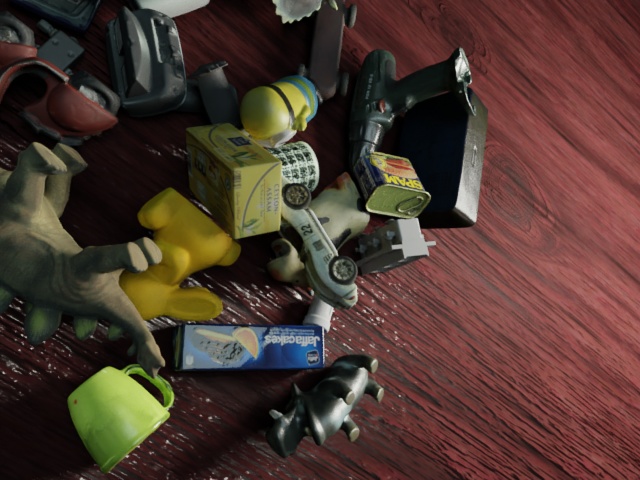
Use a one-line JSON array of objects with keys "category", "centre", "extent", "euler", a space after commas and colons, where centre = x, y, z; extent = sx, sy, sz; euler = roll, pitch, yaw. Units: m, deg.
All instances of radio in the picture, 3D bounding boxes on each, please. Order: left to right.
[{"category": "radio", "centre": [0.199, -0.132, 0.902], "extent": [0.073, 0.131, 0.229], "euler": [33, 62, -43]}]

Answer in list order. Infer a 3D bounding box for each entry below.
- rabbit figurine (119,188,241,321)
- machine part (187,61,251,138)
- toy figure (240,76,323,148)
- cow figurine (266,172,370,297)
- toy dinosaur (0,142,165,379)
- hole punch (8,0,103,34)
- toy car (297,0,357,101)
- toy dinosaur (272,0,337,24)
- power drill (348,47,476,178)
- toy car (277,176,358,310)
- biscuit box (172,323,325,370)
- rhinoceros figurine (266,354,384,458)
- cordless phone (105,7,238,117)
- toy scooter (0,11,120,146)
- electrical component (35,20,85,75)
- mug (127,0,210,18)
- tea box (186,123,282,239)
[{"category": "rabbit figurine", "centre": [-0.198, 0.039, 0.698], "extent": [0.173, 0.122, 0.162], "euler": [-48, 110, -13]}, {"category": "machine part", "centre": [-0.137, -0.192, 0.781], "extent": [0.084, 0.039, 0.138], "euler": [-48, 135, -26]}, {"category": "toy figure", "centre": [-0.057, -0.198, 0.798], "extent": [0.089, 0.082, 0.180], "euler": [48, 38, -13]}, {"category": "cow figurine", "centre": [-0.002, -0.002, 0.807], "extent": [0.195, 0.085, 0.127], "euler": [-37, 89, -29]}, {"category": "toy dinosaur", "centre": [-0.341, -0.018, 0.592], "extent": [0.198, 0.105, 0.471], "euler": [-43, 83, 1]}, {"category": "hole punch", "centre": [-0.350, -0.356, 0.729], "extent": [0.142, 0.092, 0.116], "euler": [19, 39, -19]}, {"category": "toy car", "centre": [0.010, -0.327, 0.908], "extent": [0.089, 0.053, 0.202], "euler": [6, 72, -3]}, {"category": "toy dinosaur", "centre": [-0.133, -0.453, 0.827], "extent": [0.405, 0.131, 0.192], "euler": [9, 82, -2]}, {"category": "power drill", "centre": [0.144, -0.217, 0.876], "extent": [0.086, 0.207, 0.232], "euler": [30, 56, -49]}, {"category": "toy car", "centre": [-0.013, 0.005, 0.715], "extent": [0.056, 0.073, 0.202], "euler": [-27, 77, -19]}, {"category": "biscuit box", "centre": [-0.094, 0.147, 0.734], "extent": [0.202, 0.059, 0.063], "euler": [6, 75, -25]}, {"category": "rhinoceros figurine", "centre": [0.007, 0.222, 0.741], "extent": [0.190, 0.112, 0.073], "euler": [-35, 123, -42]}, {"category": "cordless phone", "centre": [-0.205, -0.251, 0.779], "extent": [0.184, 0.089, 0.146], "euler": [-5, 79, -39]}, {"category": "toy scooter", "centre": [-0.356, -0.176, 0.675], "extent": [0.183, 0.075, 0.135], "euler": [36, 87, -28]}, {"category": "electrical component", "centre": [-0.352, -0.250, 0.727], "extent": [0.094, 0.021, 0.063], "euler": [39, 63, -13]}, {"category": "mug", "centre": [-0.223, -0.365, 0.776], "extent": [0.107, 0.110, 0.080], "euler": [-35, 101, -16]}, {"category": "tea box", "centre": [-0.117, -0.083, 0.707], "extent": [0.068, 0.170, 0.098], "euler": [-14, 125, -29]}]
